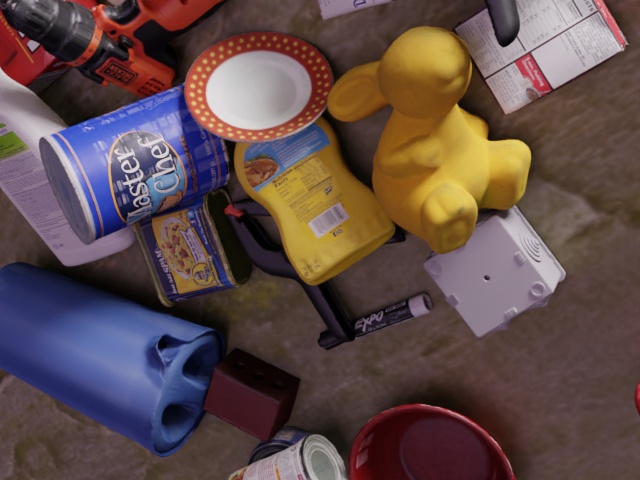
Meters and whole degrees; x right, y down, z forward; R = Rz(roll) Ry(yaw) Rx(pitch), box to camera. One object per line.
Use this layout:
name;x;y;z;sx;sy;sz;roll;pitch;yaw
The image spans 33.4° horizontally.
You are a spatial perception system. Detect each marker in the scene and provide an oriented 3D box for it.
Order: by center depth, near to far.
marker;0.049;0.078;1.005;0.121;0.020;0.020;-23;98;27

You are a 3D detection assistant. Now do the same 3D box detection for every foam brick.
foam brick;-0.068;0.154;1.060;0.078;0.053;0.051;25;115;12

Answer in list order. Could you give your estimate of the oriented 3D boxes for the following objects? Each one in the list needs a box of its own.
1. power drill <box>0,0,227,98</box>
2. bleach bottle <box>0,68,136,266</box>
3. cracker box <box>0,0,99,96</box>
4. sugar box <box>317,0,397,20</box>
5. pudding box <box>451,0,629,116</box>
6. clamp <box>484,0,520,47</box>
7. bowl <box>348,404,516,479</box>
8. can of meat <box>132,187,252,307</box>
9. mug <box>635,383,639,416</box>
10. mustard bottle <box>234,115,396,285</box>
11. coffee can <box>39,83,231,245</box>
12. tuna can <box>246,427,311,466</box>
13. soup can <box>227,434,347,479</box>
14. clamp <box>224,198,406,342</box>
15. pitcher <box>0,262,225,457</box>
power drill;-0.152;-0.211;0.914;0.188;0.184;0.057;-35;58;24
bleach bottle;-0.273;-0.090;1.004;0.103;0.068;0.250;-17;123;26
cracker box;-0.329;-0.208;1.033;0.214;0.072;0.164;-32;94;27
sugar box;0.090;-0.220;0.844;0.176;0.093;0.048;-8;104;24
pudding box;0.176;-0.165;0.859;0.114;0.039;0.090;-29;95;26
clamp;0.084;-0.258;0.763;0.165;0.036;0.210;16;111;16
bowl;0.110;0.218;1.006;0.162;0.055;0.162;7;110;20
can of meat;-0.121;0.005;1.029;0.084;0.057;0.102;-14;102;23
mug;0.324;0.135;0.880;0.117;0.093;0.082;24;127;-27
mustard bottle;-0.021;-0.062;0.949;0.096;0.058;0.192;-33;77;2
coffee can;-0.165;-0.069;0.957;0.103;0.140;0.103;50;155;34
tuna can;-0.031;0.236;1.083;0.086;0.033;0.086;7;110;20
soup can;-0.033;0.235;1.025;0.102;0.068;0.068;-31;94;27
clamp;-0.007;0.001;0.991;0.171;0.039;0.120;38;102;9
pitcher;-0.227;0.118;1.081;0.243;0.144;0.149;21;102;19
